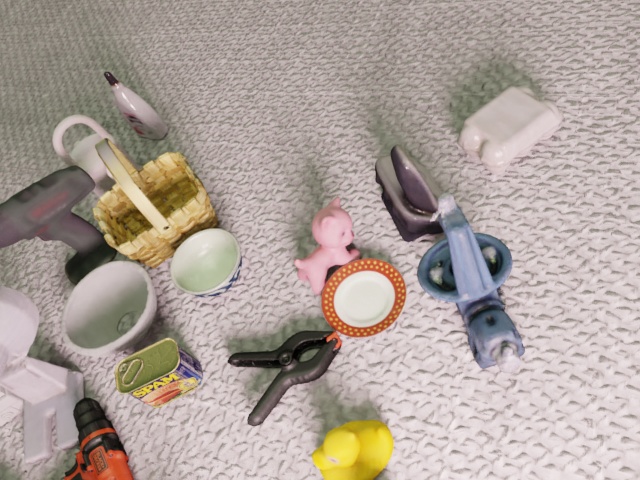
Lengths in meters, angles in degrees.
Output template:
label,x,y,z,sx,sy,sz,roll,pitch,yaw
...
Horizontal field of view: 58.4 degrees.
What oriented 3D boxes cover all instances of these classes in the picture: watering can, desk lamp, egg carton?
label,x,y,z,sx,sy,sz,roll,pitch,yaw
watering can,-0.412,-0.153,1.074,0.172,0.194,0.101,7,61,24
desk lamp,-0.454,0.196,0.850,0.118,0.214,0.203,-25,53,3
egg carton,0.298,-0.176,0.906,0.150,0.070,0.107,-38,54,-6

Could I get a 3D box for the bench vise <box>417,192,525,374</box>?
label,x,y,z,sx,sy,sz,roll,pitch,yaw
bench vise,0.198,0.047,0.702,0.121,0.220,0.206,-36,53,-5

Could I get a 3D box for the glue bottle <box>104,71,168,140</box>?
label,x,y,z,sx,sy,sz,roll,pitch,yaw
glue bottle,-0.380,-0.273,1.154,0.078,0.173,0.037,10,63,26

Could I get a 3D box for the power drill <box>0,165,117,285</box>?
label,x,y,z,sx,sy,sz,roll,pitch,yaw
power drill,-0.461,-0.010,0.990,0.075,0.209,0.230,31,73,33

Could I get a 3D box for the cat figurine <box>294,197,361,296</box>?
label,x,y,z,sx,sy,sz,roll,pitch,yaw
cat figurine,0.008,0.003,0.865,0.067,0.118,0.128,34,75,34

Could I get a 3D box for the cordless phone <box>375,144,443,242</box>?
label,x,y,z,sx,sy,sz,roll,pitch,yaw
cordless phone,0.129,-0.097,0.844,0.094,0.185,0.147,-28,53,1

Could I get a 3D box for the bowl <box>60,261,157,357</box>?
label,x,y,z,sx,sy,sz,roll,pitch,yaw
bowl,-0.332,0.122,0.940,0.167,0.075,0.167,-9,56,14

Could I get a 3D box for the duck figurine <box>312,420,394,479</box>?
label,x,y,z,sx,sy,sz,roll,pitch,yaw
duck figurine,0.037,0.257,0.709,0.104,0.086,0.077,-28,53,1
